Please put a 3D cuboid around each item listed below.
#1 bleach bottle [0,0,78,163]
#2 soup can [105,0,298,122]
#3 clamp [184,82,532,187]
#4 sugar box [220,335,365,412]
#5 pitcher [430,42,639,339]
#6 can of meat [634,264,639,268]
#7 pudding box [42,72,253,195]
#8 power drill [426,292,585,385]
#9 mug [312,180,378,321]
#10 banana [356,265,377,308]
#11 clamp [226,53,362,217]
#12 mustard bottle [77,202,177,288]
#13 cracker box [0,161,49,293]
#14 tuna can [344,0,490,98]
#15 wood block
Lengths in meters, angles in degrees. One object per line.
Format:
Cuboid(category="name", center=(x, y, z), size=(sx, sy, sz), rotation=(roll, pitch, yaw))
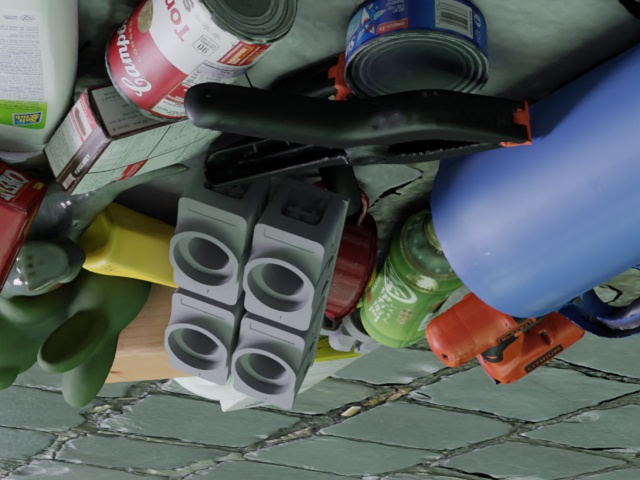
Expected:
Cuboid(category="bleach bottle", center=(-0.195, -0.110, 0.628), size=(0.102, 0.068, 0.251), rotation=(10, 158, -10))
Cuboid(category="soup can", center=(-0.067, -0.117, 0.592), size=(0.068, 0.068, 0.102), rotation=(17, 152, -31))
Cuboid(category="clamp", center=(0.021, -0.066, 0.631), size=(0.210, 0.036, 0.164), rotation=(-4, 172, 4))
Cuboid(category="sugar box", center=(-0.032, 0.134, 1.146), size=(0.093, 0.048, 0.177), rotation=(-3, 160, -37))
Cuboid(category="pitcher", center=(0.198, -0.042, 0.661), size=(0.149, 0.145, 0.243), rotation=(16, 150, -30))
Cuboid(category="can of meat", center=(0.236, -0.018, 0.810), size=(0.083, 0.057, 0.102), rotation=(10, 156, -22))
Cuboid(category="pudding box", center=(-0.107, -0.073, 0.675), size=(0.113, 0.039, 0.090), rotation=(-23, 172, -36))
Cuboid(category="power drill", center=(0.191, 0.061, 0.951), size=(0.184, 0.057, 0.187), rotation=(-31, 156, 6))
Cuboid(category="mug", center=(-0.006, 0.001, 0.849), size=(0.081, 0.093, 0.117), rotation=(18, 121, -22))
Cuboid(category="banana", center=(0.009, 0.042, 0.956), size=(0.037, 0.069, 0.198), rotation=(39, 158, -5))
Cuboid(category="clamp", center=(0.001, -0.066, 0.739), size=(0.120, 0.039, 0.172), rotation=(12, 155, -23))
Cuboid(category="mustard bottle", center=(-0.106, 0.018, 0.900), size=(0.191, 0.058, 0.096), rotation=(17, 180, -32))
Cuboid(category="cracker box", center=(-0.307, -0.009, 0.686), size=(0.213, 0.072, 0.164), rotation=(27, 109, -9))
Cuboid(category="tuna can", center=(0.057, -0.112, 0.636), size=(0.086, 0.034, 0.086), rotation=(2, 157, 1))
Cuboid(category="wood block", center=(-0.151, 0.080, 1.023), size=(0.206, 0.090, 0.090), rotation=(-7, 156, 18))
